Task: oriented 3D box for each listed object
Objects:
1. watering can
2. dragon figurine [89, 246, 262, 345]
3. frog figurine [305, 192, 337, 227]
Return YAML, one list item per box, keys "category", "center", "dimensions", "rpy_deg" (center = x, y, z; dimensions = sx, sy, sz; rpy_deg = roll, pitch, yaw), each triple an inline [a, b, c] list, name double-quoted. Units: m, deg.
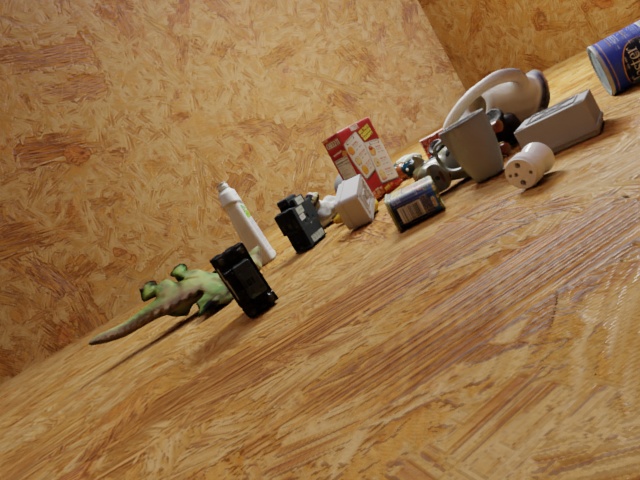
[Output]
- category: "watering can"
  center: [0.370, -0.268, 1.156]
  dimensions: [0.225, 0.105, 0.341]
  rpy_deg: [-15, -20, -15]
- category: "dragon figurine"
  center: [-0.291, 0.129, 1.156]
  dimensions: [0.241, 0.121, 0.417]
  rpy_deg: [-10, 21, 49]
- category: "frog figurine"
  center: [0.005, -0.076, 1.509]
  dimensions: [0.158, 0.125, 0.135]
  rpy_deg: [16, -41, -43]
